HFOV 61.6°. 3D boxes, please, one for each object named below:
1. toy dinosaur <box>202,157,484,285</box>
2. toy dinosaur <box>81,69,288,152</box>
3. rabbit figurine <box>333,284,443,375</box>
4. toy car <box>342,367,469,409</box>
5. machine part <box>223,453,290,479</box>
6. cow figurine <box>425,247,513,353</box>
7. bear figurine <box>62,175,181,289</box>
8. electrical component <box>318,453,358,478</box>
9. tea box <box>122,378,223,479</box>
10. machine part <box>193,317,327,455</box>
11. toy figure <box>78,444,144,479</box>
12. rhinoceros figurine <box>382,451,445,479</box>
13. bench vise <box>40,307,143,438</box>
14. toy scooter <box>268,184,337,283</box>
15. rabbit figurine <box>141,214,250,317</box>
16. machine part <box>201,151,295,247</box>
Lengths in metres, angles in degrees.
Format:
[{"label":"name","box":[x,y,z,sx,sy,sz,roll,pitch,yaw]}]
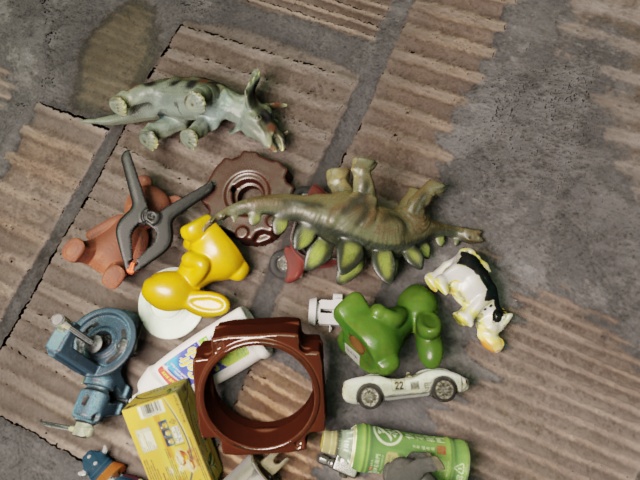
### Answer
[{"label":"toy dinosaur","box":[0.055,-0.030,0.878,0.471,0.105,0.198,11,74,-13]},{"label":"toy dinosaur","box":[-0.252,-0.257,1.022,0.405,0.131,0.192,13,35,23]},{"label":"rabbit figurine","box":[0.128,0.129,0.859,0.170,0.121,0.159,-31,38,-24]},{"label":"toy car","box":[0.136,0.235,0.861,0.202,0.073,0.056,-8,75,6]},{"label":"machine part","box":[-0.144,0.423,0.849,0.243,0.079,0.079,-43,74,-5]},{"label":"cow figurine","box":[0.259,0.098,0.876,0.098,0.068,0.167,-39,93,-6]},{"label":"bear figurine","box":[-0.344,-0.021,0.971,0.120,0.132,0.196,38,88,-4]},{"label":"electrical component","box":[0.048,0.351,0.869,0.094,0.021,0.063,18,78,11]},{"label":"tea box","box":[-0.235,0.323,0.865,0.098,0.068,0.169,-18,95,4]},{"label":"machine part","box":[-0.092,0.229,0.844,0.202,0.087,0.200,-3,101,-1]},{"label":"toy figure","box":[-0.337,0.408,0.889,0.155,0.064,0.057,35,120,19]},{"label":"rhinoceros figurine","box":[0.156,0.386,0.735,0.112,0.073,0.190,-25,77,-10]},{"label":"bench vise","box":[-0.375,0.195,0.867,0.129,0.240,0.223,17,62,15]},{"label":"toy scooter","box":[-0.002,-0.003,0.944,0.135,0.075,0.184,17,81,11]},{"label":"rabbit figurine","box":[-0.220,0.065,0.934,0.173,0.122,0.162,-37,96,-24]},{"label":"machine part","box":[-0.130,-0.078,0.990,0.179,0.056,0.179,-2,74,8]}]
